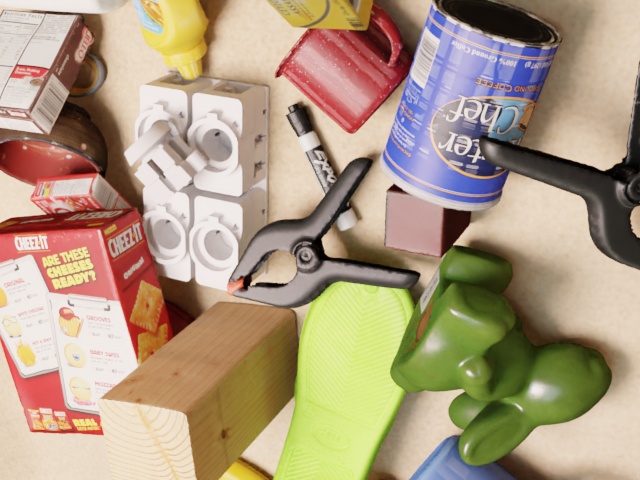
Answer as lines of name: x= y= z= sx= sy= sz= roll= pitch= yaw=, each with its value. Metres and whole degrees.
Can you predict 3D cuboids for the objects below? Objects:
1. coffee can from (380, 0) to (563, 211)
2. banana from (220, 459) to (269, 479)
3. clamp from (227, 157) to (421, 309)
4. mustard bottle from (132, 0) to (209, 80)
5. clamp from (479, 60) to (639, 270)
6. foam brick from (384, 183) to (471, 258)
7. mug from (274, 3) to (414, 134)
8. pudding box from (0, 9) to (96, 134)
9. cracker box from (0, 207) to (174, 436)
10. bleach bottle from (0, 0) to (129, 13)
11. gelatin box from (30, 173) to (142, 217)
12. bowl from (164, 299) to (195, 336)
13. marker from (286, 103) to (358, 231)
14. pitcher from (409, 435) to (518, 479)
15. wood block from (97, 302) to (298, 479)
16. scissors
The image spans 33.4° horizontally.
coffee can: x=0.115 y=-0.108 z=0.830 sx=0.103 sy=0.102 sz=0.140 roll=25 pitch=119 yaw=15
banana: x=-0.067 y=0.278 z=1.121 sx=0.198 sy=0.037 sz=0.070 roll=43 pitch=120 yaw=4
clamp: x=-0.006 y=0.001 z=0.940 sx=0.171 sy=0.039 sz=0.120 roll=-15 pitch=83 yaw=12
mustard bottle: x=-0.139 y=-0.222 z=0.910 sx=0.096 sy=0.058 sz=0.191 roll=39 pitch=154 yaw=49
clamp: x=0.240 y=-0.054 z=0.805 sx=0.164 sy=0.036 sz=0.210 roll=-42 pitch=112 yaw=7
foam brick: x=0.091 y=-0.027 z=0.891 sx=0.053 sy=0.078 sz=0.051 roll=11 pitch=116 yaw=23
mug: x=0.028 y=-0.146 z=0.860 sx=0.081 sy=0.093 sz=0.117 roll=42 pitch=144 yaw=-1
pudding box: x=-0.270 y=-0.156 z=0.978 sx=0.090 sy=0.113 sz=0.039 roll=9 pitch=154 yaw=24
cracker box: x=-0.228 y=0.081 z=1.029 sx=0.164 sy=0.072 sz=0.214 roll=-3 pitch=109 yaw=28
bleach bottle: x=-0.295 y=-0.269 z=0.989 sx=0.251 sy=0.068 sz=0.102 roll=11 pitch=114 yaw=24
gelatin box: x=-0.227 y=-0.029 z=1.047 sx=0.073 sy=0.030 sz=0.089 roll=-2 pitch=149 yaw=25
bowl: x=-0.182 y=0.139 z=1.109 sx=0.162 sy=0.055 sz=0.162 roll=10 pitch=116 yaw=22
marker: x=0.001 y=-0.066 z=0.953 sx=0.020 sy=0.020 sz=0.121 roll=-20 pitch=101 yaw=31
pitcher: x=0.185 y=0.283 z=0.952 sx=0.243 sy=0.149 sz=0.145 roll=40 pitch=164 yaw=9
wood block: x=-0.102 y=0.141 z=0.980 sx=0.090 sy=0.205 sz=0.091 roll=4 pitch=112 yaw=24
scissors: x=-0.281 y=-0.147 z=1.059 sx=0.096 sy=0.016 sz=0.202 roll=47 pitch=123 yaw=1
